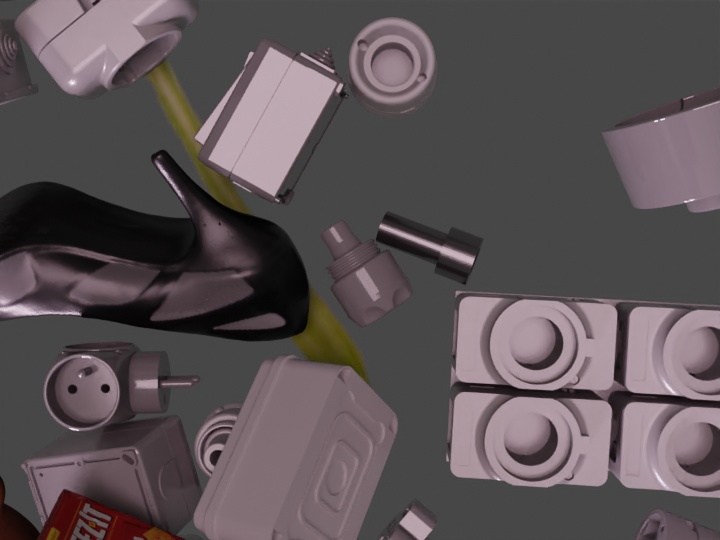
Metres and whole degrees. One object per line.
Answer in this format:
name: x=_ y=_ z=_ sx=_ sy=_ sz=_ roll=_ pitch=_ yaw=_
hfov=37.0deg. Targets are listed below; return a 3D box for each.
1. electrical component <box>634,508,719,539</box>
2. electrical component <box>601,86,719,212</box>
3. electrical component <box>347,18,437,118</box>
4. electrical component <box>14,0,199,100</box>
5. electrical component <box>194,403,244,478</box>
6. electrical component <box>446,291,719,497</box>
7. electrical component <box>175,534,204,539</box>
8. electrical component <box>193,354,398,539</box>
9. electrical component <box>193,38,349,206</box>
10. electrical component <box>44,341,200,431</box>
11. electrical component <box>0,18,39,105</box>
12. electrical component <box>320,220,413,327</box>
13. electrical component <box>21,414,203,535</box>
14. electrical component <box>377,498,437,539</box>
electrical component: x=0.192 y=0.175 z=0.638 sx=0.047 sy=0.055 sz=0.055 roll=19 pitch=92 yaw=-2
electrical component: x=0.197 y=-0.067 z=0.606 sx=0.108 sy=0.108 sz=0.060 roll=-19 pitch=97 yaw=2
electrical component: x=0.019 y=-0.120 z=0.637 sx=0.055 sy=0.047 sz=0.055 roll=0 pitch=92 yaw=2
electrical component: x=-0.146 y=-0.147 z=0.639 sx=0.095 sy=0.054 sz=0.059 roll=-38 pitch=90 yaw=3
electrical component: x=-0.078 y=0.106 z=0.640 sx=0.048 sy=0.062 sz=0.048 roll=0 pitch=91 yaw=5
electrical component: x=0.148 y=0.071 z=0.632 sx=0.186 sy=0.060 sz=0.105 roll=3 pitch=92 yaw=2
electrical component: x=-0.120 y=0.194 z=0.647 sx=0.078 sy=0.057 sz=0.058 roll=-4 pitch=92 yaw=2
electrical component: x=-0.035 y=0.113 z=0.609 sx=0.057 sy=0.078 sz=0.113 roll=4 pitch=59 yaw=35
electrical component: x=-0.050 y=-0.093 z=0.633 sx=0.061 sy=0.062 sz=0.096 roll=29 pitch=93 yaw=1
electrical component: x=-0.135 y=0.066 z=0.633 sx=0.079 sy=0.077 sz=0.044 roll=-2 pitch=91 yaw=2
electrical component: x=-0.246 y=-0.114 z=0.622 sx=0.100 sy=0.099 sz=0.048 roll=-11 pitch=104 yaw=2
electrical component: x=0.000 y=0.000 z=0.644 sx=0.043 sy=0.043 sz=0.062 roll=-33 pitch=89 yaw=3
electrical component: x=-0.148 y=0.126 z=0.638 sx=0.096 sy=0.061 sz=0.061 roll=-10 pitch=101 yaw=22
electrical component: x=0.029 y=0.186 z=0.642 sx=0.057 sy=0.058 sz=0.078 roll=40 pitch=93 yaw=3
